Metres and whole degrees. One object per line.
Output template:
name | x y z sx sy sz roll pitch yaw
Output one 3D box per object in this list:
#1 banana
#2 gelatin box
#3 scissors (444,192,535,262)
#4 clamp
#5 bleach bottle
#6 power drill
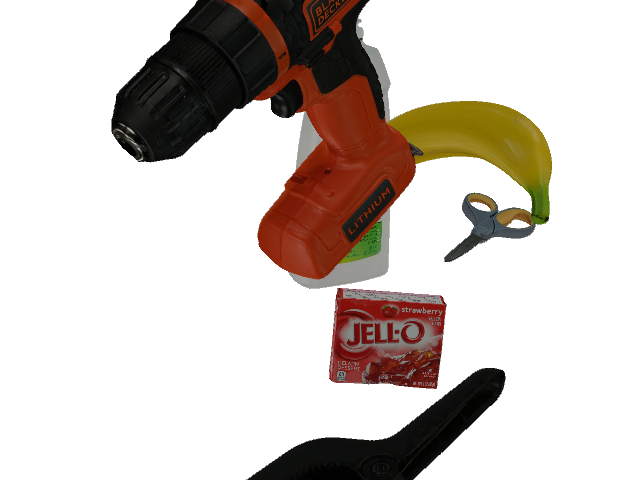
banana | 0.088 -0.063 0.715 0.037 0.069 0.198 39 -11 -34
gelatin box | 0.054 0.080 0.867 0.089 0.073 0.030 4 14 -1
scissors | 0.168 -0.018 1.195 0.201 0.016 0.096 -13 39 -45
clamp | 0.041 0.142 0.642 0.210 0.036 0.164 -7 30 1
bleach bottle | 0.017 -0.084 1.019 0.102 0.251 0.068 -9 24 -20
power drill | -0.015 -0.063 0.551 0.057 0.184 0.187 31 -25 29
